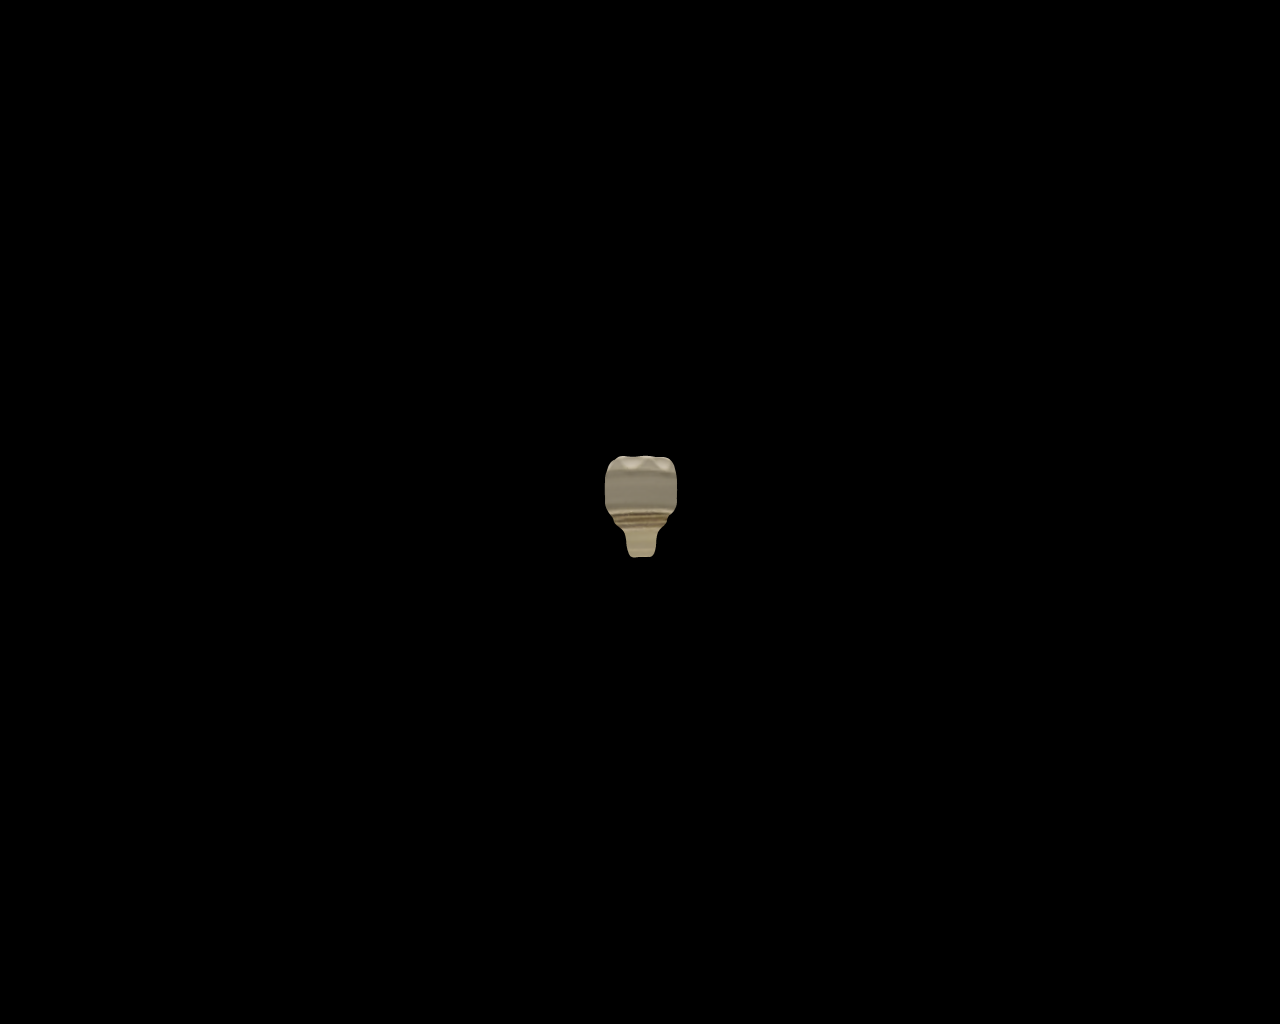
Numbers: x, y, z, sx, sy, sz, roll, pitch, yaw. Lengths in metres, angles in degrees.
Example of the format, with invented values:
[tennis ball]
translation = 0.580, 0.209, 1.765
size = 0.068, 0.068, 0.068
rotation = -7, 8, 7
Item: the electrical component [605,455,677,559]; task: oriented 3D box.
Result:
[electrical component]
translation = 0.001, -0.003, 0.650
size = 0.043, 0.062, 0.043
rotation = 0, -2, 0
